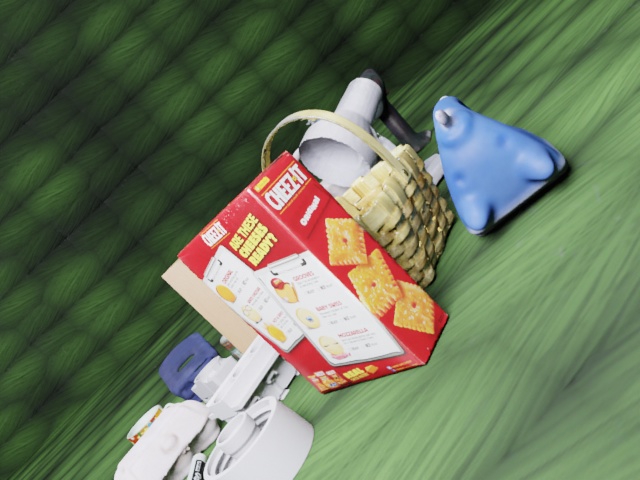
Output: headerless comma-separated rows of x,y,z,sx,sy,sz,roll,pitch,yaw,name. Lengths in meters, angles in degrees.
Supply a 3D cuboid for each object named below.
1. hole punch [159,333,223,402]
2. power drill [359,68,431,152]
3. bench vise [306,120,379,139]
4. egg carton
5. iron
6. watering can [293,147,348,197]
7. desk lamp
-0.226,0.230,1.029,0.109,0.091,0.101,-47,10,-14,hole punch
0.156,-0.287,1.291,0.075,0.208,0.230,-40,11,25,power drill
0.079,-0.200,1.204,0.122,0.220,0.207,-51,12,-34,bench vise
-0.204,0.284,0.764,0.150,0.069,0.107,-51,11,-34,egg carton
0.175,-0.111,0.646,0.118,0.141,0.258,-41,10,21,iron
0.027,-0.096,1.052,0.101,0.194,0.173,-43,10,5,watering can
0.094,-0.149,0.937,0.203,0.213,0.117,-50,11,-30,desk lamp
